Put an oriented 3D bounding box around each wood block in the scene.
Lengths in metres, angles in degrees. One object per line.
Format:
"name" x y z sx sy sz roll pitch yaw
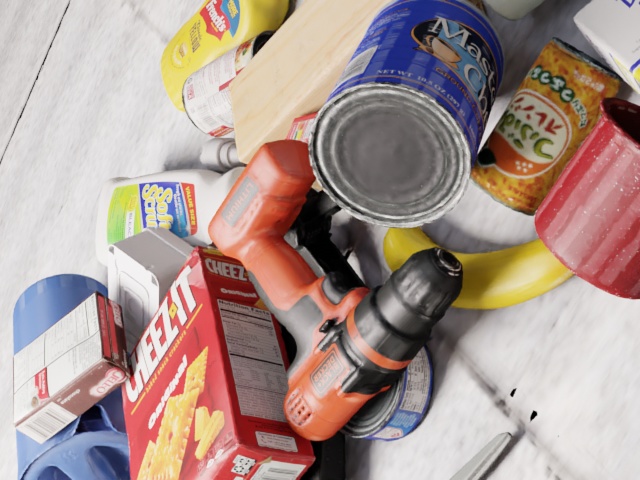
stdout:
"wood block" 0.025 -0.141 0.842 0.206 0.090 0.090 -41 46 38

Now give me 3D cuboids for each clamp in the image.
"clamp" -0.031 0.142 0.854 0.165 0.036 0.210 -54 37 28
"clamp" -0.006 0.001 0.842 0.172 0.039 0.120 12 109 56

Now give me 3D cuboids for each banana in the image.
"banana" 0.099 0.013 0.726 0.198 0.037 0.069 17 101 53

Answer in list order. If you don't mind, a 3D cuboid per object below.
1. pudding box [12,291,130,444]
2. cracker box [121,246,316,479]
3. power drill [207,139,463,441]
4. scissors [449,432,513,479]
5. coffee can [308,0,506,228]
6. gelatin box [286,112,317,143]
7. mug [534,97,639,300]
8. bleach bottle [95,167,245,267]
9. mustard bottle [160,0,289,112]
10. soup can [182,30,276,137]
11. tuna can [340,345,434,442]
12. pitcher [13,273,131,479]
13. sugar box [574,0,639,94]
"pudding box" -0.222 0.112 0.945 0.114 0.039 0.090 -35 39 14
"cracker box" -0.093 0.136 0.850 0.164 0.072 0.214 -55 34 29
"power drill" 0.003 0.020 0.744 0.185 0.057 0.188 -51 55 33
"scissors" 0.056 0.188 0.738 0.096 0.016 0.202 46 113 50
"coffee can" 0.060 -0.089 0.699 0.103 0.102 0.140 -41 14 37
"gelatin box" 0.029 -0.064 0.809 0.073 0.089 0.030 -5 59 52
"mug" 0.183 -0.013 0.596 0.117 0.093 0.082 42 119 21
"bleach bottle" -0.125 -0.029 1.025 0.251 0.068 0.102 -11 69 49
"mustard bottle" -0.083 -0.211 1.041 0.192 0.058 0.096 -41 46 36
"soup can" -0.070 -0.141 0.979 0.102 0.068 0.068 -21 61 41
"tuna can" 0.042 0.102 0.774 0.086 0.033 0.086 -24 59 47
"pitcher" -0.244 0.157 1.066 0.149 0.144 0.243 -38 42 13
"sugar box" 0.226 -0.099 0.583 0.093 0.048 0.176 -40 42 12
